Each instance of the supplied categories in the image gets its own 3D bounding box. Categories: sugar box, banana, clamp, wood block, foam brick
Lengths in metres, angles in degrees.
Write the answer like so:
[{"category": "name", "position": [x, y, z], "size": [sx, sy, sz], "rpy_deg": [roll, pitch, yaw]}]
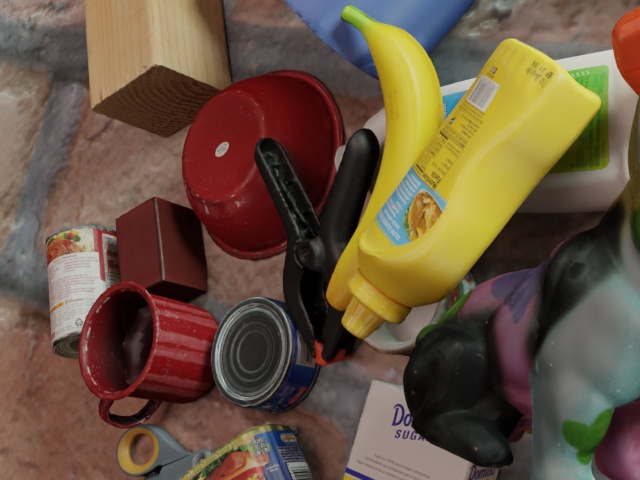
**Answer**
[{"category": "sugar box", "position": [0.053, 0.187, 0.687], "size": [0.093, 0.048, 0.176], "rpy_deg": [15, 83, 42]}, {"category": "banana", "position": [0.044, -0.051, 0.687], "size": [0.070, 0.037, 0.198], "rpy_deg": [4, 91, 23]}, {"category": "clamp", "position": [-0.005, 0.001, 0.766], "size": [0.120, 0.039, 0.171], "rpy_deg": [17, 108, 52]}, {"category": "wood block", "position": [-0.149, -0.210, 0.949], "size": [0.091, 0.090, 0.206], "rpy_deg": [-25, 62, 34]}, {"category": "foam brick", "position": [-0.133, 0.013, 0.894], "size": [0.051, 0.052, 0.078], "rpy_deg": [-27, 60, 33]}]

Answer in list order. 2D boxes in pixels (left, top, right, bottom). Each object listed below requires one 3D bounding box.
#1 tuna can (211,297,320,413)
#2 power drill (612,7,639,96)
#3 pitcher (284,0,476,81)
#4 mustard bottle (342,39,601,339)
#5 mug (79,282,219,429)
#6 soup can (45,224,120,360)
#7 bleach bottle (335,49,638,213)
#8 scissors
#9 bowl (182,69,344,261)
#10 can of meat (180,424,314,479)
[{"category": "tuna can", "position": [-0.042, 0.086, 0.806], "size": [0.086, 0.033, 0.086], "rpy_deg": [-14, 69, 38]}, {"category": "power drill", "position": [0.200, -0.161, 0.603], "size": [0.185, 0.057, 0.187], "rpy_deg": [-21, 38, 28]}, {"category": "pitcher", "position": [0.078, -0.237, 0.735], "size": [0.243, 0.149, 0.145], "rpy_deg": [-46, 14, 16]}, {"category": "mustard bottle", "position": [0.075, -0.022, 0.615], "size": [0.192, 0.058, 0.096], "rpy_deg": [-53, 21, 11]}, {"category": "mug", "position": [-0.136, 0.097, 0.852], "size": [0.093, 0.081, 0.117], "rpy_deg": [26, 94, 42]}, {"category": "soup can", "position": [-0.204, 0.046, 0.935], "size": [0.069, 0.068, 0.102], "rpy_deg": [-25, 62, 33]}, {"category": "bleach bottle", "position": [0.112, -0.057, 0.698], "size": [0.251, 0.068, 0.102], "rpy_deg": [-6, 73, 42]}, {"category": "scissors", "position": [-0.101, 0.162, 0.846], "size": [0.202, 0.016, 0.096], "rpy_deg": [-40, 55, 25]}, {"category": "bowl", "position": [-0.060, -0.068, 0.853], "size": [0.162, 0.055, 0.162], "rpy_deg": [-13, 70, 38]}, {"category": "can of meat", "position": [-0.047, 0.190, 0.758], "size": [0.102, 0.057, 0.084], "rpy_deg": [-38, 62, 27]}]
